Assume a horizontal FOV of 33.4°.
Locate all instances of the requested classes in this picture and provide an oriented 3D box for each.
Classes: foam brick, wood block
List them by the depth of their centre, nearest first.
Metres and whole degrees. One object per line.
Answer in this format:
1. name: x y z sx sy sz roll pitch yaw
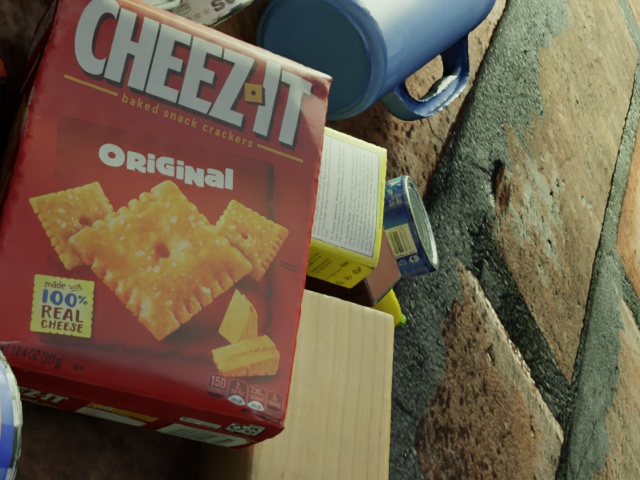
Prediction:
1. wood block: -0.018 0.142 0.633 0.090 0.091 0.206 17 59 -22
2. foam brick: 0.008 0.022 0.761 0.051 0.078 0.053 -39 111 -57

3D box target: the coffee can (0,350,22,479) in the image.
1. coffee can: -0.199 0.070 0.395 0.140 0.103 0.103 25 57 -51

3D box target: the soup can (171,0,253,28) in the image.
1. soup can: -0.094 -0.191 0.701 0.102 0.069 0.068 63 34 -20

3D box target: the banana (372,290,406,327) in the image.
1. banana: 0.022 -0.002 0.836 0.069 0.037 0.198 -98 166 -72

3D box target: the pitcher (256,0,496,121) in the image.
1. pitcher: 0.054 -0.180 0.875 0.149 0.145 0.242 32 39 9

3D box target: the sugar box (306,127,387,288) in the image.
1. sugar box: -0.044 -0.039 0.672 0.176 0.048 0.093 18 59 -20

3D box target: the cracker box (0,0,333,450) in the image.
1. cracker box: -0.087 -0.013 0.565 0.164 0.072 0.213 18 65 -23

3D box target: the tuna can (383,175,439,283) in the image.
1. tuna can: 0.070 -0.010 0.889 0.086 0.034 0.086 -18 90 -76

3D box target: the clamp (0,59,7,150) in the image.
1. clamp: -0.195 -0.029 0.506 0.171 0.039 0.120 -55 136 -54
